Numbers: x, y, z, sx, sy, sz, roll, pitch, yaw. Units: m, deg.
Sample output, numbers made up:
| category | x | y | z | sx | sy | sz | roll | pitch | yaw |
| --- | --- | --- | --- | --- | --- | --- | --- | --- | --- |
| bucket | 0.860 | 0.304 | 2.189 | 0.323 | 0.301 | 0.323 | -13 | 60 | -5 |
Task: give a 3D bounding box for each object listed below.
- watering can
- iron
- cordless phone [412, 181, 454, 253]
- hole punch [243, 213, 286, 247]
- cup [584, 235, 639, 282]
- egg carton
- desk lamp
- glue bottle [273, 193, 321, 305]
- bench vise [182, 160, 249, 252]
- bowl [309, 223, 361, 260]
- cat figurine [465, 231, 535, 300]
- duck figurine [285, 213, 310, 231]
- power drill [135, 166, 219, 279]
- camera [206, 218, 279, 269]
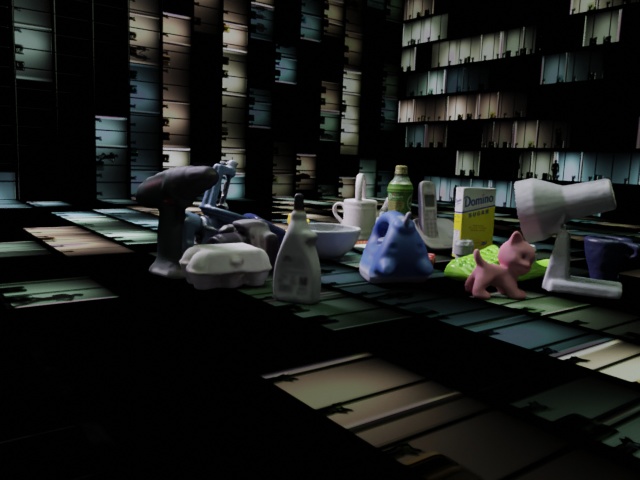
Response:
| category | x | y | z | sx | sy | sz | roll | pitch | yaw |
| --- | --- | --- | --- | --- | --- | --- | --- | --- | --- |
| watering can | 0.127 | -0.098 | 1.686 | 0.173 | 0.194 | 0.101 | 1 | 8 | -7 |
| iron | 0.137 | 0.004 | 1.140 | 0.119 | 0.141 | 0.258 | 1 | 8 | -12 |
| cordless phone | 0.311 | -0.062 | 1.511 | 0.148 | 0.185 | 0.093 | -3 | 10 | -34 |
| hole punch | -0.138 | -0.022 | 1.434 | 0.101 | 0.091 | 0.108 | -2 | 9 | -31 |
| cup | 0.590 | 0.043 | 1.157 | 0.092 | 0.095 | 0.117 | -2 | 9 | -27 |
| egg carton | -0.167 | 0.045 | 1.014 | 0.151 | 0.069 | 0.107 | -2 | 9 | -30 |
| desk lamp | 0.462 | -0.010 | 1.072 | 0.202 | 0.213 | 0.118 | 6 | 9 | 26 |
| glue bottle | -0.034 | 0.013 | 0.910 | 0.078 | 0.173 | 0.037 | 6 | 9 | 25 |
| bench vise | -0.247 | -0.077 | 1.327 | 0.121 | 0.220 | 0.208 | 7 | 9 | 32 |
| bowl | 0.012 | 0.005 | 1.343 | 0.167 | 0.075 | 0.167 | 2 | 8 | 0 |
| cat figurine | 0.324 | 0.041 | 1.008 | 0.128 | 0.118 | 0.067 | 1 | 8 | -12 |
| duck figurine | -0.071 | -0.032 | 1.548 | 0.105 | 0.086 | 0.077 | -2 | 9 | -28 |
| power drill | -0.267 | -0.037 | 1.076 | 0.228 | 0.208 | 0.076 | 9 | 11 | 41 |
| camera | -0.174 | 0.007 | 1.179 | 0.142 | 0.101 | 0.137 | 10 | 11 | 43 |
